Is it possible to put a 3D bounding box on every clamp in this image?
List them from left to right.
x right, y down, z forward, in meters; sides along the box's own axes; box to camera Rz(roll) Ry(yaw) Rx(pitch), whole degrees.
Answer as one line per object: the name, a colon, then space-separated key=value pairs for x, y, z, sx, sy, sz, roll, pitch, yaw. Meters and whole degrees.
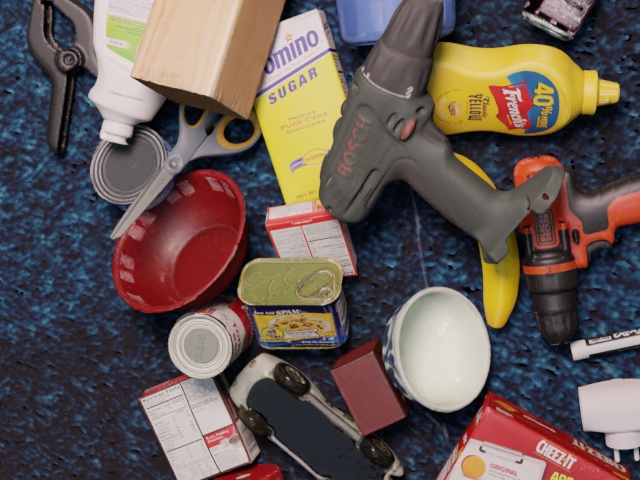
clamp: x=-0.240 y=-0.182 z=1.092 sx=0.120 sy=0.039 sz=0.171 roll=-13 pitch=100 yaw=1

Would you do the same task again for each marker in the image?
marker: x=0.307 y=0.097 z=1.047 sx=0.121 sy=0.020 sz=0.020 roll=-13 pitch=97 yaw=12

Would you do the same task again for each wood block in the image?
wood block: x=-0.091 y=-0.229 z=0.998 sx=0.090 sy=0.090 sz=0.206 roll=16 pitch=87 yaw=21

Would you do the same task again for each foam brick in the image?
foam brick: x=0.052 y=0.150 z=1.084 sx=0.051 sy=0.053 sz=0.078 roll=-26 pitch=94 yaw=13

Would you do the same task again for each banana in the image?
banana: x=0.156 y=-0.011 z=1.050 sx=0.070 sy=0.037 sz=0.198 roll=-26 pitch=92 yaw=32

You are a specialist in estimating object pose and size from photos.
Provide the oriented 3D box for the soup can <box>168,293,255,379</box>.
soup can: x=-0.108 y=0.096 z=1.079 sx=0.068 sy=0.102 sz=0.068 roll=1 pitch=98 yaw=10

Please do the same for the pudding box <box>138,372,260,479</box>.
pudding box: x=-0.128 y=0.196 z=1.132 sx=0.090 sy=0.039 sz=0.113 roll=-23 pitch=92 yaw=14

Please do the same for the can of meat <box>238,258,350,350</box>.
can of meat: x=-0.023 y=0.066 z=1.063 sx=0.102 sy=0.057 sz=0.084 roll=-1 pitch=140 yaw=11

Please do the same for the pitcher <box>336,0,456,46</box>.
pitcher: x=0.072 y=-0.303 z=0.967 sx=0.145 sy=0.149 sz=0.243 roll=-7 pitch=102 yaw=-8

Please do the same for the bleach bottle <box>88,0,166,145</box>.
bleach bottle: x=-0.182 y=-0.220 z=1.045 sx=0.102 sy=0.068 sz=0.251 roll=14 pitch=95 yaw=4

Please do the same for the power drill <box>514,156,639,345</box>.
power drill: x=0.285 y=0.002 z=1.015 sx=0.188 sy=0.057 sz=0.184 roll=-8 pitch=97 yaw=11

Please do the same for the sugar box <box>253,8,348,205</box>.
sugar box: x=-0.015 y=-0.129 z=1.055 sx=0.093 sy=0.048 sz=0.176 roll=-18 pitch=97 yaw=13

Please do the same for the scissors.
scissors: x=-0.124 y=-0.072 z=1.054 sx=0.096 sy=0.016 sz=0.201 roll=24 pitch=73 yaw=-9

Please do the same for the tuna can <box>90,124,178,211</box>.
tuna can: x=-0.188 y=-0.072 z=1.085 sx=0.086 sy=0.033 sz=0.086 roll=-6 pitch=72 yaw=17

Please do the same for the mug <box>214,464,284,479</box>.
mug: x=-0.062 y=0.282 z=1.103 sx=0.117 sy=0.093 sz=0.081 roll=-12 pitch=92 yaw=42

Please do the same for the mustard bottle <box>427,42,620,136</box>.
mustard bottle: x=0.181 y=-0.139 z=0.999 sx=0.192 sy=0.058 sz=0.096 roll=2 pitch=139 yaw=9

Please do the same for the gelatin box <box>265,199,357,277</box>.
gelatin box: x=-0.007 y=0.001 z=1.063 sx=0.073 sy=0.030 sz=0.089 roll=-9 pitch=132 yaw=12

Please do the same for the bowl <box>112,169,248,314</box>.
bowl: x=-0.128 y=0.011 z=1.069 sx=0.162 sy=0.055 sz=0.162 roll=-18 pitch=53 yaw=25

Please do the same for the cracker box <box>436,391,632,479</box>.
cracker box: x=0.188 y=0.285 z=1.073 sx=0.164 sy=0.072 sz=0.214 roll=29 pitch=102 yaw=4
